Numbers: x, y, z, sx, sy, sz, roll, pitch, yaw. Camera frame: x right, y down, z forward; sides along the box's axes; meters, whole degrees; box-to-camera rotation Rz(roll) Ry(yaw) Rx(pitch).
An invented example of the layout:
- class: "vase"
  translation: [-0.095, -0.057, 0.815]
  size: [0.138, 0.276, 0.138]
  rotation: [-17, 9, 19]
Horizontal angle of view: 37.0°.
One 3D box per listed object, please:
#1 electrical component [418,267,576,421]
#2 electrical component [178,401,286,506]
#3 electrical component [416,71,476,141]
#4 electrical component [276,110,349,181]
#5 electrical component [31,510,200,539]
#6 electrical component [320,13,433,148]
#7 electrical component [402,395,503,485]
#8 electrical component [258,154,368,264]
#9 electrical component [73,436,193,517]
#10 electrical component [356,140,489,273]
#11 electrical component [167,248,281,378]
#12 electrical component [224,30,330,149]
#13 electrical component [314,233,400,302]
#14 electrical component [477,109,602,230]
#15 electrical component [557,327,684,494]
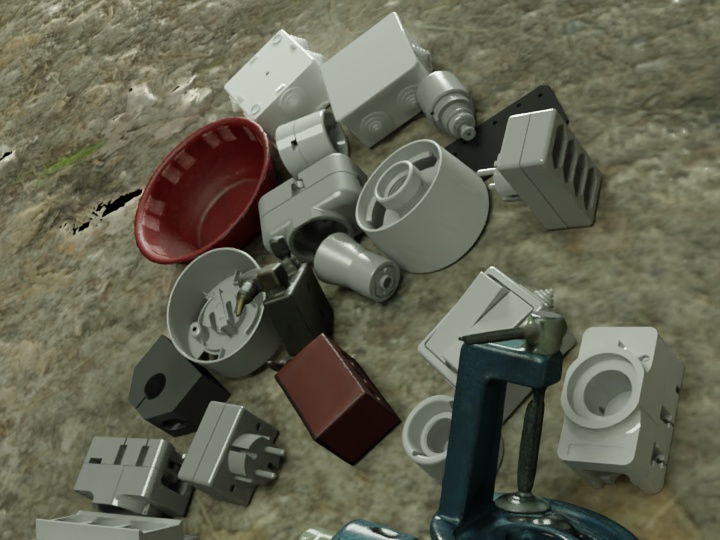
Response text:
- class: "electrical component"
  translation: [0.096, 0.045, 0.738]
  size: [0.096, 0.061, 0.062]
  rotation: [-48, 42, 0]
- class: "electrical component"
  translation: [-0.088, 0.143, 0.825]
  size: [0.077, 0.047, 0.065]
  rotation: [3, 62, 41]
- class: "electrical component"
  translation: [0.076, -0.134, 0.902]
  size: [0.040, 0.040, 0.078]
  rotation: [-38, 43, 11]
- class: "electrical component"
  translation: [-0.042, -0.114, 0.974]
  size: [0.047, 0.055, 0.055]
  rotation: [-22, 48, 21]
- class: "electrical component"
  translation: [-0.195, 0.225, 0.834]
  size: [0.121, 0.079, 0.063]
  rotation: [-5, 86, 37]
- class: "electrical component"
  translation: [0.019, -0.169, 0.967]
  size: [0.100, 0.048, 0.099]
  rotation: [-34, 43, 17]
- class: "electrical component"
  translation: [0.061, 0.116, 0.724]
  size: [0.055, 0.047, 0.055]
  rotation: [-21, 48, 26]
- class: "electrical component"
  translation: [-0.037, -0.046, 0.919]
  size: [0.095, 0.054, 0.059]
  rotation: [-30, 45, 19]
- class: "electrical component"
  translation: [-0.183, 0.172, 0.878]
  size: [0.089, 0.050, 0.055]
  rotation: [-5, 57, 36]
- class: "electrical component"
  translation: [0.047, -0.053, 0.861]
  size: [0.099, 0.064, 0.099]
  rotation: [-33, 35, 27]
- class: "electrical component"
  translation: [-0.110, 0.038, 0.908]
  size: [0.099, 0.064, 0.099]
  rotation: [-21, 48, 25]
- class: "electrical component"
  translation: [-0.077, -0.178, 1.054]
  size: [0.100, 0.048, 0.099]
  rotation: [-44, 42, 4]
- class: "electrical component"
  translation: [0.000, 0.000, 0.865]
  size: [0.065, 0.044, 0.044]
  rotation: [25, 77, 42]
- class: "electrical component"
  translation: [0.123, -0.070, 0.785]
  size: [0.076, 0.083, 0.047]
  rotation: [-5, 57, 37]
- class: "electrical component"
  translation: [0.160, 0.083, 0.661]
  size: [0.050, 0.056, 0.089]
  rotation: [-2, 59, 38]
